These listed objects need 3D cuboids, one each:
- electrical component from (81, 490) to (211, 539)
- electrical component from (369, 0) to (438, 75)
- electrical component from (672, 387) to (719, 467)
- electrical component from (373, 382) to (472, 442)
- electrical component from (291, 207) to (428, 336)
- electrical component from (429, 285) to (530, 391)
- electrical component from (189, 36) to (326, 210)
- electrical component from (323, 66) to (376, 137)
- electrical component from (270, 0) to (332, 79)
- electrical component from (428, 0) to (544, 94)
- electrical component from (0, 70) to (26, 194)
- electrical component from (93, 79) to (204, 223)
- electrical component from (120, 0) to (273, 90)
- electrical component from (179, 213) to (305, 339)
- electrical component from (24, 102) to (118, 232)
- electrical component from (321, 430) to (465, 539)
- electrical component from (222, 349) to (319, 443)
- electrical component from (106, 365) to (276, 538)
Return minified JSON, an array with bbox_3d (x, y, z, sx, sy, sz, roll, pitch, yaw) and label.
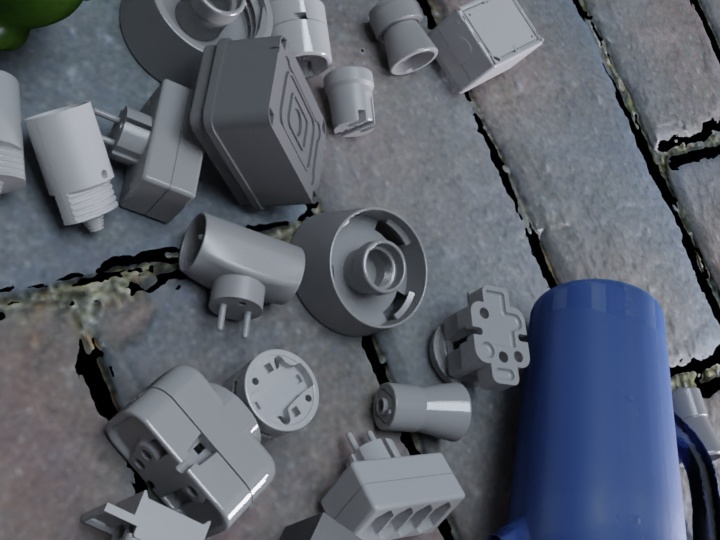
[{"bbox_3d":[-0.126,0.170,0.632,0.081,0.042,0.063,31,55,-19],"label":"electrical component"},{"bbox_3d":[0.036,-0.202,0.923,0.045,0.045,0.055,-14,77,-39],"label":"electrical component"},{"bbox_3d":[0.291,0.136,0.948,0.044,0.044,0.065,6,61,-34],"label":"electrical component"},{"bbox_3d":[0.043,0.102,0.787,0.065,0.044,0.044,8,64,-27],"label":"electrical component"},{"bbox_3d":[0.000,0.000,0.805,0.099,0.064,0.099,6,79,-35],"label":"electrical component"},{"bbox_3d":[0.090,0.058,0.830,0.058,0.057,0.078,11,63,-32],"label":"electrical component"},{"bbox_3d":[-0.069,-0.102,0.756,0.113,0.057,0.078,63,29,-57],"label":"electrical component"},{"bbox_3d":[-0.007,-0.135,0.865,0.040,0.040,0.046,3,72,-35],"label":"electrical component"},{"bbox_3d":[-0.051,-0.181,0.846,0.055,0.055,0.047,-2,74,-36],"label":"electrical component"},{"bbox_3d":[0.113,-0.207,0.969,0.096,0.061,0.061,-33,90,-41],"label":"electrical component"},{"bbox_3d":[-0.234,-0.080,0.673,0.043,0.043,0.081,4,66,-34],"label":"electrical component"},{"bbox_3d":[-0.149,-0.088,0.735,0.076,0.047,0.083,20,59,-26],"label":"electrical component"},{"bbox_3d":[-0.116,-0.191,0.799,0.108,0.060,0.108,15,61,-29],"label":"electrical component"},{"bbox_3d":[-0.083,0.009,0.738,0.077,0.044,0.079,20,59,-27],"label":"electrical component"},{"bbox_3d":[-0.183,-0.064,0.696,0.043,0.043,0.081,-28,110,-40],"label":"electrical component"},{"bbox_3d":[0.015,0.142,0.742,0.083,0.047,0.075,2,45,-40],"label":"electrical component"},{"bbox_3d":[-0.063,0.086,0.714,0.055,0.047,0.055,16,60,-29],"label":"electrical component"},{"bbox_3d":[-0.102,0.110,0.670,0.095,0.054,0.059,51,49,-5],"label":"electrical component"}]
